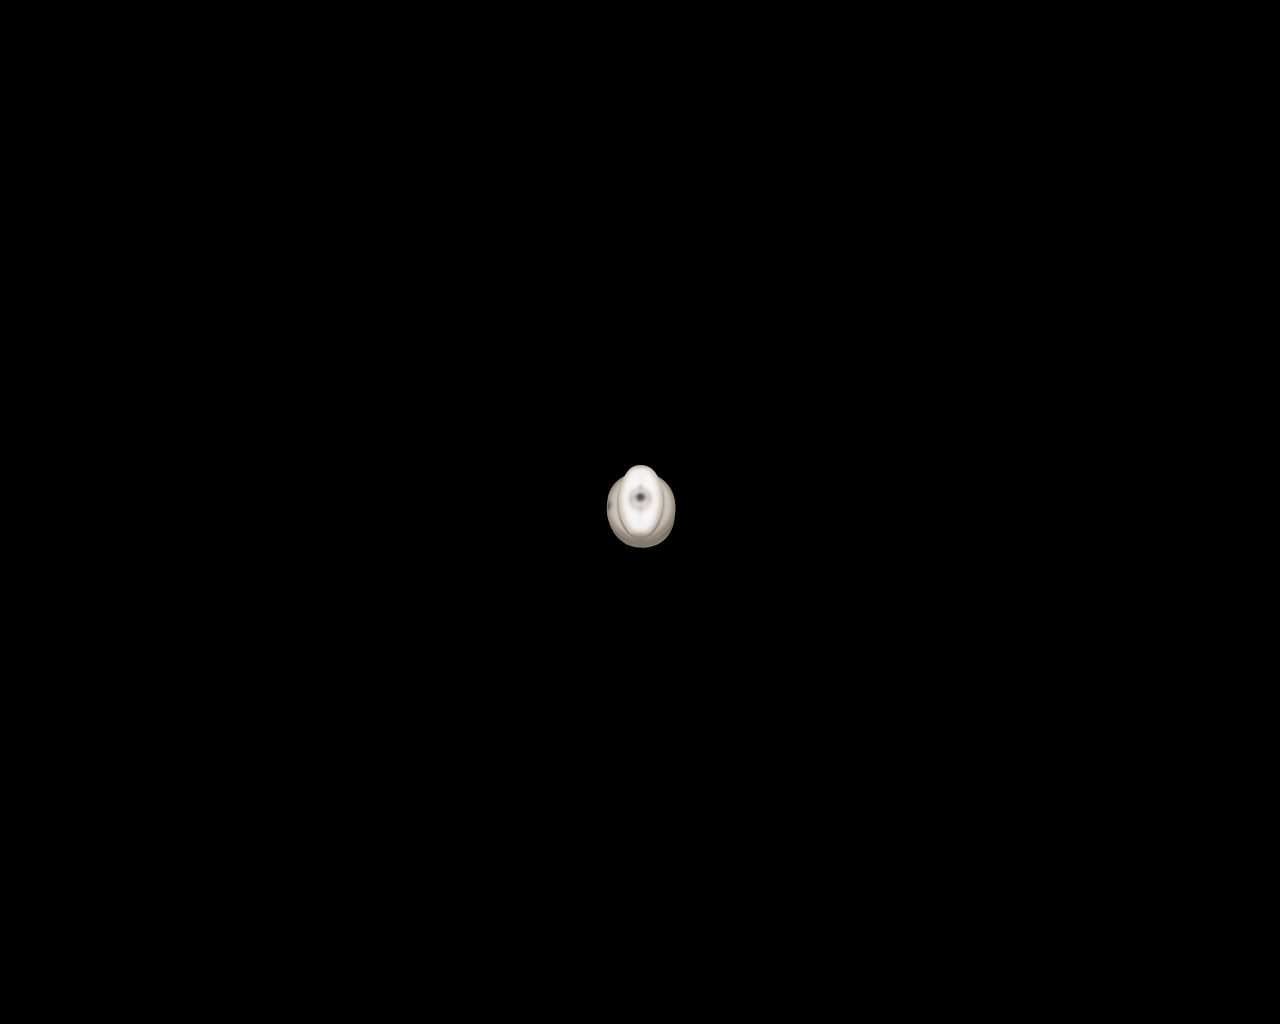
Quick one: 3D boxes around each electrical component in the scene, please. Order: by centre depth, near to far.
[{"bbox_3d":[0.001,-0.003,0.650,0.043,0.043,0.081,0,-9,0],"label":"electrical component"}]
